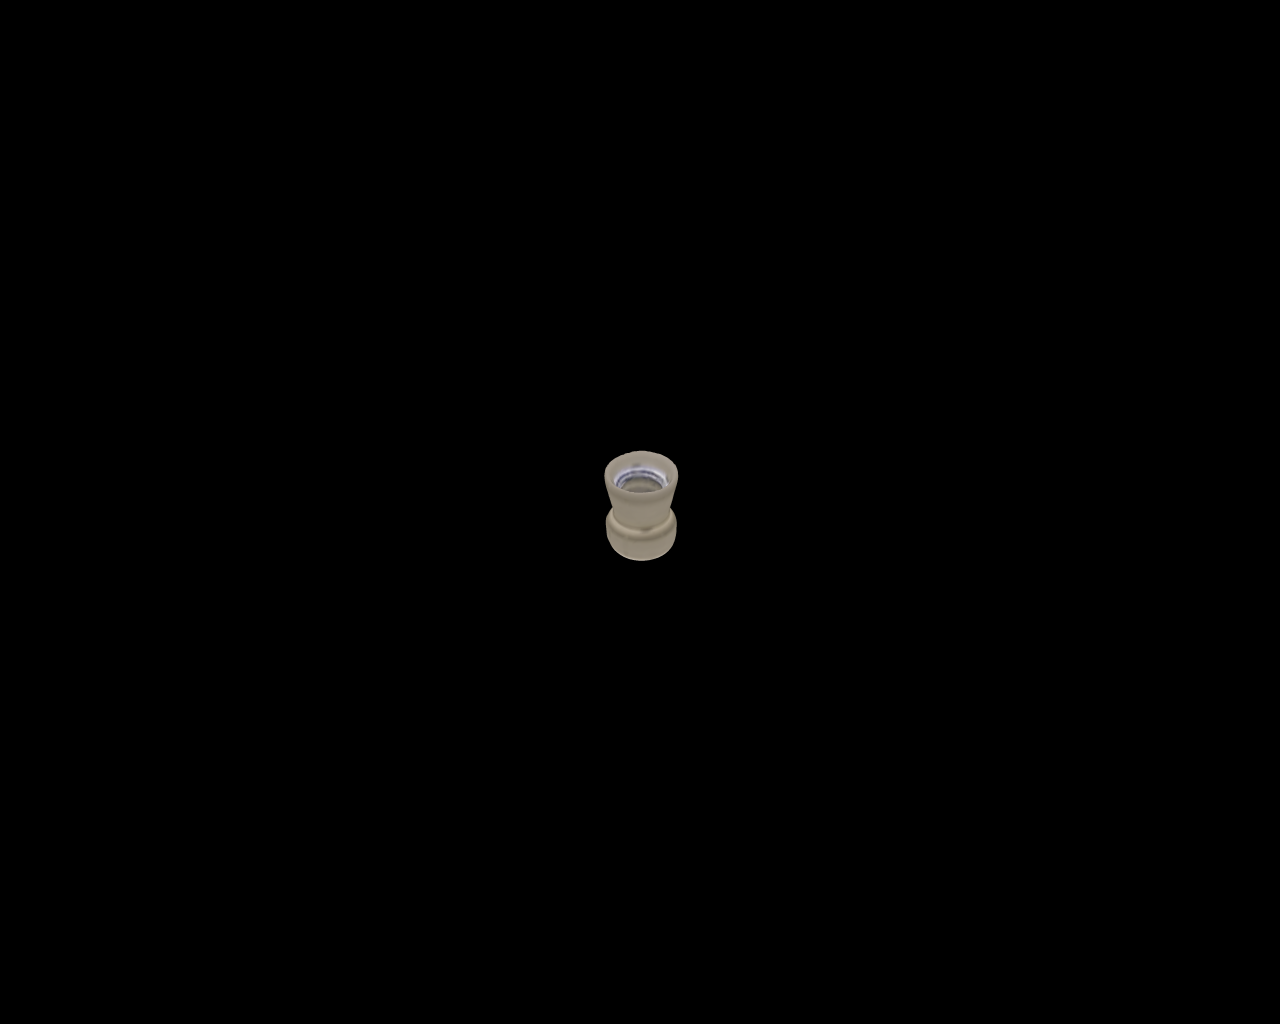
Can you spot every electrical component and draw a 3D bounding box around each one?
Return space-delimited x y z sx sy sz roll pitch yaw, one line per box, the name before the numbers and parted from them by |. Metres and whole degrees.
electrical component | 0.001 -0.003 0.650 0.045 0.055 0.045 0 38 0
